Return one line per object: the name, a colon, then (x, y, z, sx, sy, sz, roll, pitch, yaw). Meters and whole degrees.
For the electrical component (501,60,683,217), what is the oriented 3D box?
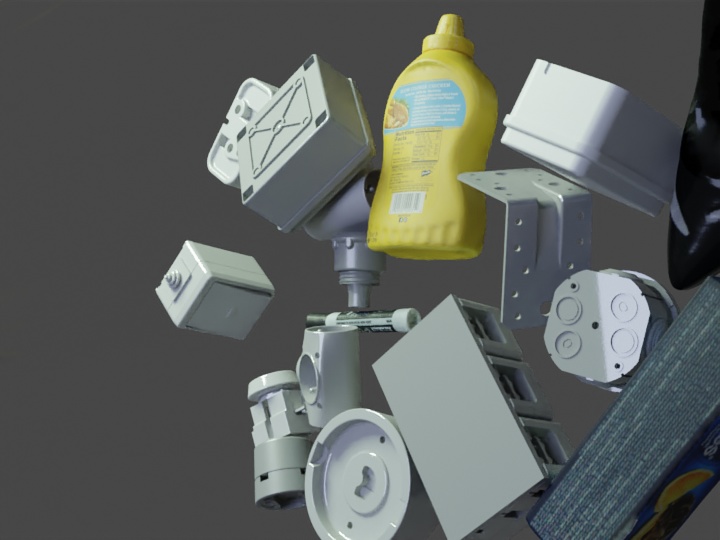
electrical component: (0.156, -0.084, 0.699, 0.078, 0.113, 0.057, 32, 99, 45)

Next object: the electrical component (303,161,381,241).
electrical component: (-0.008, -0.071, 0.908, 0.077, 0.043, 0.079, -16, 60, 42)

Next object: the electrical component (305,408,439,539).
electrical component: (0.017, 0.161, 0.810, 0.108, 0.060, 0.108, -13, 70, 42)

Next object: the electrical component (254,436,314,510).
electrical component: (-0.061, 0.168, 0.891, 0.055, 0.055, 0.047, -30, 56, 36)

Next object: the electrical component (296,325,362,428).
electrical component: (-0.029, 0.084, 0.883, 0.079, 0.044, 0.077, -173, 79, -66)

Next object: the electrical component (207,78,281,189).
electrical component: (-0.089, -0.120, 0.989, 0.054, 0.059, 0.095, 39, 107, 43)

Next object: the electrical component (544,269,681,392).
electrical component: (0.164, 0.038, 0.698, 0.080, 0.051, 0.080, -7, 78, 36)

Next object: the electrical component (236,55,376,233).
electrical component: (-0.048, -0.105, 0.893, 0.109, 0.056, 0.108, -42, 34, 23)

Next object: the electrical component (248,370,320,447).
electrical component: (-0.068, 0.119, 0.917, 0.066, 0.048, 0.055, -31, 67, 36)

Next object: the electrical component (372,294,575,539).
electrical component: (0.084, 0.106, 0.757, 0.089, 0.062, 0.150, -44, 52, 28)

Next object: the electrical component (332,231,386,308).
electrical component: (0.000, 0.000, 0.881, 0.048, 0.048, 0.062, -3, 84, 44)

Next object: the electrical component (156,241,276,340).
electrical component: (-0.133, 0.020, 0.969, 0.061, 0.096, 0.061, -55, 48, 19)
